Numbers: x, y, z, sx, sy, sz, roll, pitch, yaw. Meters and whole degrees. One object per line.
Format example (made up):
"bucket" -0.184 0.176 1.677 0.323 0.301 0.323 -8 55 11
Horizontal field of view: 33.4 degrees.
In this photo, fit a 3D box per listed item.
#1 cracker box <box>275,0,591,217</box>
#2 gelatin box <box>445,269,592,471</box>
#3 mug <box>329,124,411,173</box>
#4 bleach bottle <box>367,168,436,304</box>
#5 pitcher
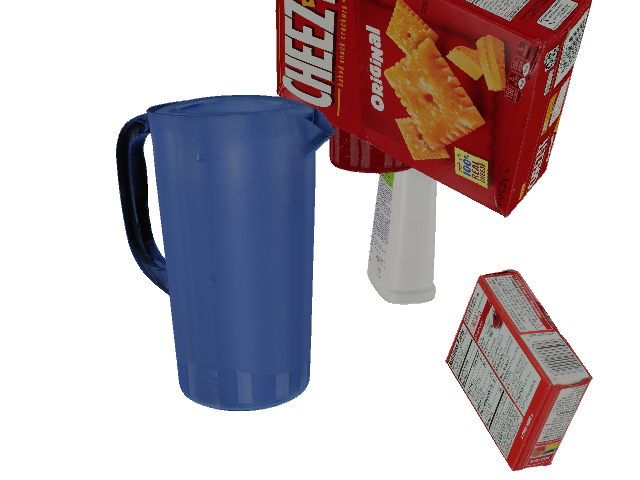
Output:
"cracker box" 0.068 -0.133 0.758 0.214 0.164 0.072 30 56 21
"gelatin box" 0.110 0.073 0.606 0.030 0.073 0.089 -6 42 -22
"mug" 0.061 -0.108 0.975 0.117 0.081 0.093 0 16 -1
"bleach bottle" 0.100 -0.060 1.222 0.068 0.251 0.103 -3 23 -15
"pitcher" -0.075 0.005 0.856 0.144 0.243 0.149 -7 14 -22
